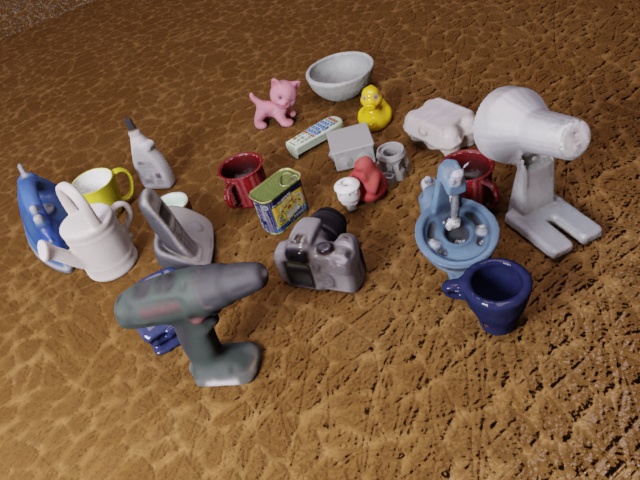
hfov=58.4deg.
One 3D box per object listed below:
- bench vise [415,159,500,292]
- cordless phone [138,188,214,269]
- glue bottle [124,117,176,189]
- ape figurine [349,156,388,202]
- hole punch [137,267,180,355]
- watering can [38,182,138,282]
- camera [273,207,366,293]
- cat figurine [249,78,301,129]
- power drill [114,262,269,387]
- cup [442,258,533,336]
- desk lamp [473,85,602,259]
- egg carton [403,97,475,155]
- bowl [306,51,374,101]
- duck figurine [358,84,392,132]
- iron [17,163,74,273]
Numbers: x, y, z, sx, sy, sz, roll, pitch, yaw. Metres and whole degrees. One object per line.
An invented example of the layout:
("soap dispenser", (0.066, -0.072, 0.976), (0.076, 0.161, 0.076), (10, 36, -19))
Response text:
("bench vise", (0.180, -0.043, 0.856), (0.121, 0.220, 0.206), (-28, 42, -12))
("cordless phone", (-0.259, -0.036, 1.016), (0.094, 0.185, 0.147), (-15, 41, 2))
("glue bottle", (-0.375, -0.187, 1.228), (0.078, 0.173, 0.037), (3, 45, 21))
("ape figurine", (0.086, -0.116, 1.064), (0.076, 0.092, 0.077), (-19, 41, -2))
("hole punch", (-0.248, 0.111, 0.922), (0.109, 0.091, 0.100), (-33, 44, -18))
("watering can", (-0.424, -0.018, 1.042), (0.100, 0.194, 0.173), (6, 46, 24))
("camera", (0.009, 0.003, 0.951), (0.142, 0.101, 0.137), (6, 46, 24))
("cat figurine", (-0.103, -0.329, 1.339), (0.127, 0.118, 0.067), (-3, 43, 15))
("power drill", (-0.156, 0.115, 0.799), (0.229, 0.209, 0.075), (-6, 42, 11))
("cup", (0.231, 0.087, 0.792), (0.117, 0.095, 0.091), (-3, 43, 15))
("desk lamp", (0.341, -0.117, 0.891), (0.118, 0.214, 0.202), (-26, 42, -11))
("egg carton", (0.243, -0.228, 1.153), (0.107, 0.069, 0.149), (-34, 44, -19))
("bowl", (0.053, -0.385, 1.383), (0.167, 0.075, 0.167), (-9, 42, 8))
("duck figurine", (0.117, -0.301, 1.262), (0.077, 0.086, 0.104), (-2, 43, 16))
("iron", (-0.561, -0.052, 1.164), (0.119, 0.142, 0.257), (-29, 43, -14))
